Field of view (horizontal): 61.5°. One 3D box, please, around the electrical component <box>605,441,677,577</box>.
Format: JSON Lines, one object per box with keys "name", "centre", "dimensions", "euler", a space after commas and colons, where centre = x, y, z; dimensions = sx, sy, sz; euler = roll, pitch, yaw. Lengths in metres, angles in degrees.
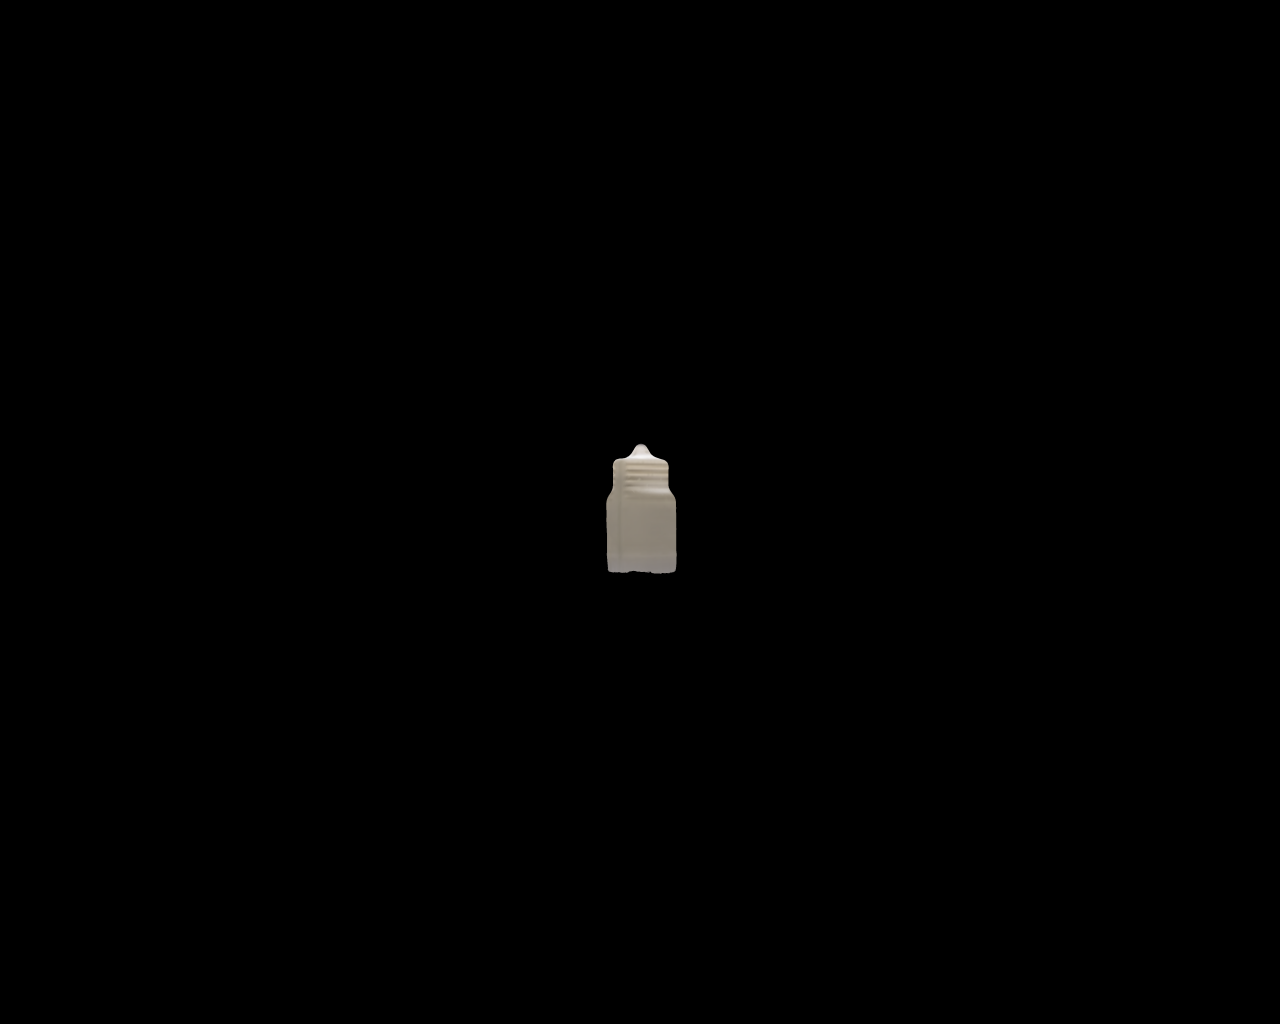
{"name": "electrical component", "centre": [0.001, -0.003, 0.650], "dimensions": [0.043, 0.081, 0.043], "euler": [0, 0, 0]}
